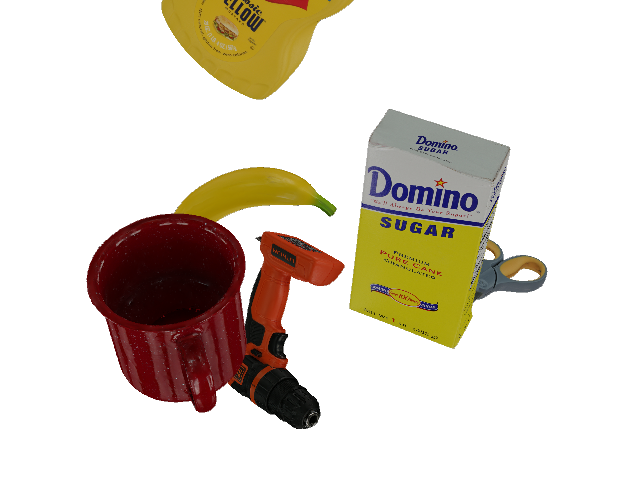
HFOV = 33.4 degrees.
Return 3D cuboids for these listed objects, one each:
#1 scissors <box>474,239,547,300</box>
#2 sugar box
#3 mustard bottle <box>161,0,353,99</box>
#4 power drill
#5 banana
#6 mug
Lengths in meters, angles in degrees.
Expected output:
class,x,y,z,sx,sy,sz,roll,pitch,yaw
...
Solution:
class,x,y,z,sx,sy,sz,roll,pitch,yaw
scissors,0.143,0.035,1.029,0.201,0.016,0.096,-12,38,-43
sugar box,0.075,-0.004,0.782,0.093,0.176,0.048,19,49,15
mustard bottle,-0.020,-0.172,0.645,0.192,0.096,0.058,-42,5,48
power drill,-0.042,0.097,1.196,0.057,0.188,0.185,13,12,-47
banana,-0.084,-0.032,1.033,0.198,0.069,0.037,-12,18,30
mug,-0.084,0.052,0.642,0.093,0.081,0.117,-18,48,-14
